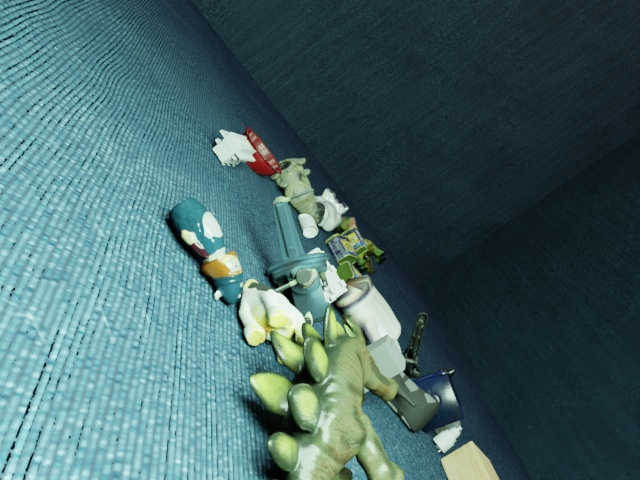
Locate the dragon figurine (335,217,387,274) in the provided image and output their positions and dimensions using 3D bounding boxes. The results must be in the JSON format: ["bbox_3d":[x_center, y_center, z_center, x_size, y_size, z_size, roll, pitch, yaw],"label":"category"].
[{"bbox_3d":[0.131,0.009,1.967,0.245,0.123,0.404,51,-8,15],"label":"dragon figurine"}]

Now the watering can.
[{"bbox_3d":[0.130,0.188,1.286,0.223,0.103,0.350,57,9,-6],"label":"watering can"}]

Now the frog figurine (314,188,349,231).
[{"bbox_3d":[0.005,-0.088,1.747,0.162,0.121,0.136,-43,109,-45],"label":"frog figurine"}]
